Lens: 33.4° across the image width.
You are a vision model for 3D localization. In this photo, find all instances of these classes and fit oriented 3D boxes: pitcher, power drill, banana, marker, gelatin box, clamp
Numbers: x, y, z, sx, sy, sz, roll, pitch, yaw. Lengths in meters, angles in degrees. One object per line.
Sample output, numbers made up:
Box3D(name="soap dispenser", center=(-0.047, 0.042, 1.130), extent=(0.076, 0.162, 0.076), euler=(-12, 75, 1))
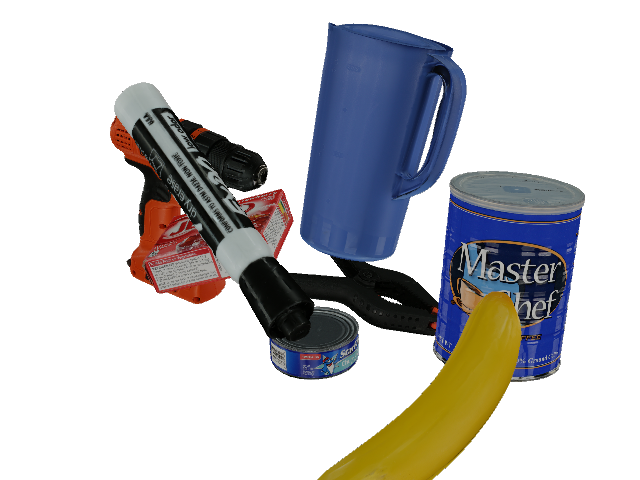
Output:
Box3D(name="pitcher", center=(0.059, -0.102, 1.133), extent=(0.145, 0.243, 0.149), euler=(10, 16, -4))
Box3D(name="power drill", center=(-0.135, -0.032, 1.098), extent=(0.185, 0.188, 0.057), euler=(22, 33, 28))
Box3D(name="banana", center=(0.060, 0.091, 0.589), extent=(0.197, 0.037, 0.070), euler=(-37, 38, -27))
Box3D(name="marker", center=(-0.038, -0.011, 0.378), extent=(0.020, 0.020, 0.121), euler=(0, 44, -48))
Box3D(name="gelatin box", center=(-0.069, 0.000, 0.733), extent=(0.089, 0.030, 0.073), euler=(-13, 22, 17))
Box3D(name="clamp", center=(0.040, 0.055, 1.210), extent=(0.210, 0.036, 0.164), euler=(29, 36, 21))

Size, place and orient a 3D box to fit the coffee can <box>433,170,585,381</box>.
Box3D(name="coffee can", center=(0.146, 0.026, 0.837), extent=(0.103, 0.140, 0.103), euler=(4, 18, -1))

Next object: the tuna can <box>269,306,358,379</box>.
Box3D(name="tuna can", center=(-0.006, 0.097, 1.010), extent=(0.086, 0.034, 0.086), euler=(-2, 24, 1))
